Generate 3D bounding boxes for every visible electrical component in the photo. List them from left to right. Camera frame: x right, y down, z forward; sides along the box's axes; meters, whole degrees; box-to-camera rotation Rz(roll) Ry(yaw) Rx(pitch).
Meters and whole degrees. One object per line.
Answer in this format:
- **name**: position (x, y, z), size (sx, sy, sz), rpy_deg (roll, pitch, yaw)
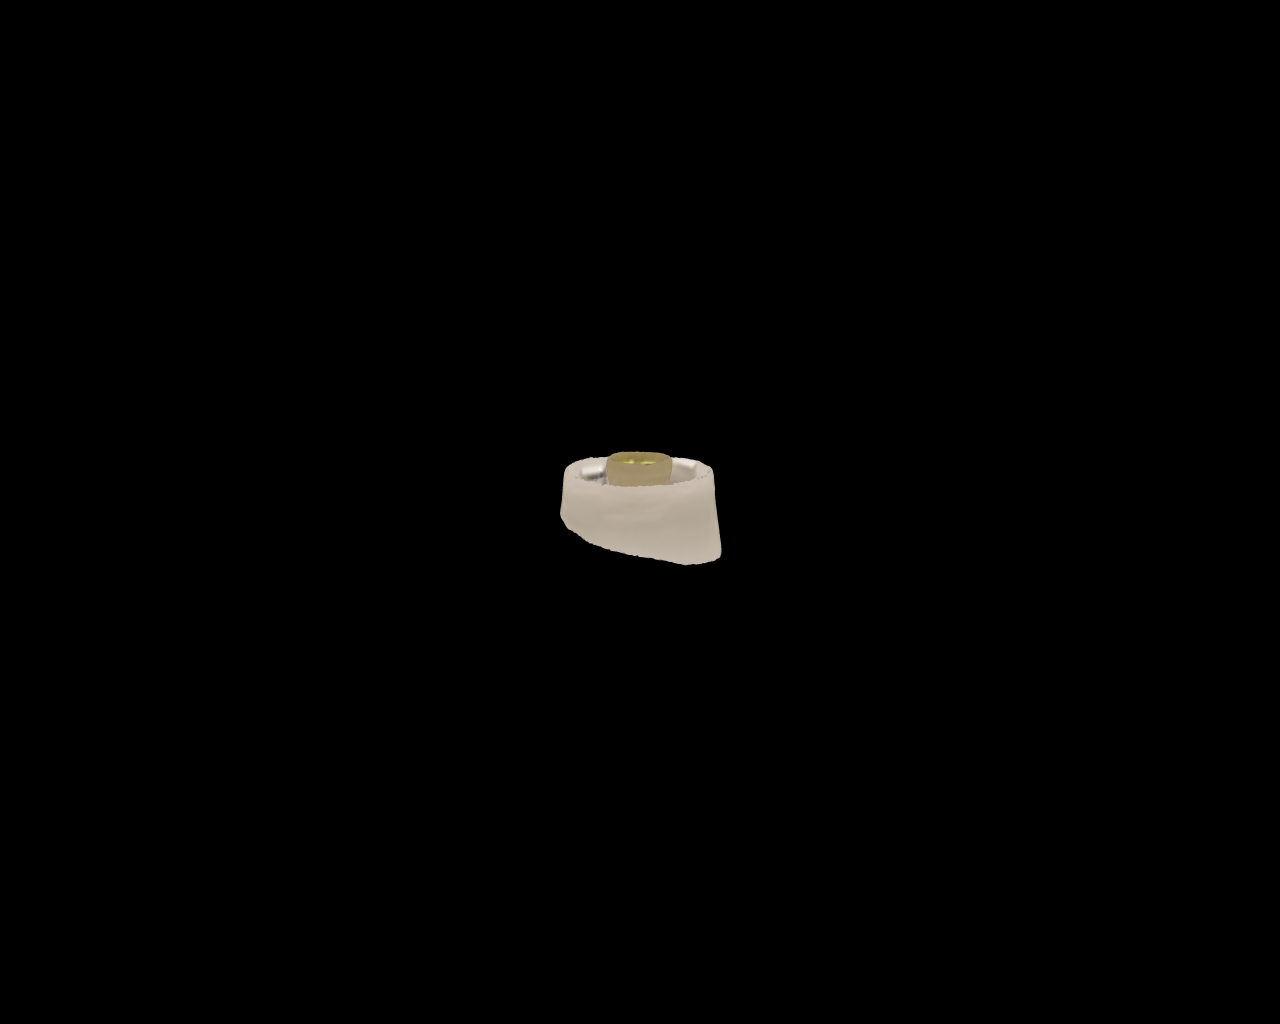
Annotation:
- **electrical component**: position (0.001, -0.003, 0.650), size (0.099, 0.064, 0.099), rpy_deg (0, 14, 0)
